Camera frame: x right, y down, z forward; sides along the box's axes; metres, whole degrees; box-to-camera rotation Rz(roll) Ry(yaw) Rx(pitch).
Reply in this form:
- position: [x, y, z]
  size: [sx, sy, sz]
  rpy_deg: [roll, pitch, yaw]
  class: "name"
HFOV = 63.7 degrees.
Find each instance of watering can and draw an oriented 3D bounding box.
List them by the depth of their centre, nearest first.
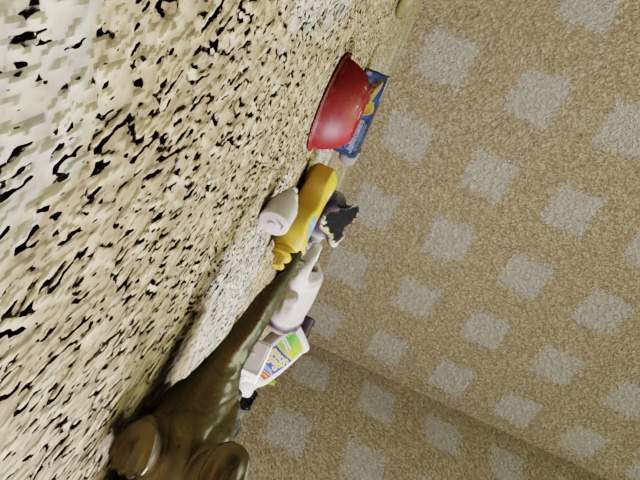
- position: [-0.065, 0.129, 1.217]
  size: [0.353, 0.104, 0.221]
  rpy_deg: [-60, 175, -68]
  class: "watering can"

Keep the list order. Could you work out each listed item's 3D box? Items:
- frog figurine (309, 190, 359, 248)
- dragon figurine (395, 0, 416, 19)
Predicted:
- position: [0.004, -0.064, 1.276]
  size: [0.161, 0.122, 0.136]
  rpy_deg: [31, -71, 57]
  class: "frog figurine"
- position: [0.296, -0.550, 0.975]
  size: [0.403, 0.243, 0.124]
  rpy_deg: [102, 7, -69]
  class: "dragon figurine"
